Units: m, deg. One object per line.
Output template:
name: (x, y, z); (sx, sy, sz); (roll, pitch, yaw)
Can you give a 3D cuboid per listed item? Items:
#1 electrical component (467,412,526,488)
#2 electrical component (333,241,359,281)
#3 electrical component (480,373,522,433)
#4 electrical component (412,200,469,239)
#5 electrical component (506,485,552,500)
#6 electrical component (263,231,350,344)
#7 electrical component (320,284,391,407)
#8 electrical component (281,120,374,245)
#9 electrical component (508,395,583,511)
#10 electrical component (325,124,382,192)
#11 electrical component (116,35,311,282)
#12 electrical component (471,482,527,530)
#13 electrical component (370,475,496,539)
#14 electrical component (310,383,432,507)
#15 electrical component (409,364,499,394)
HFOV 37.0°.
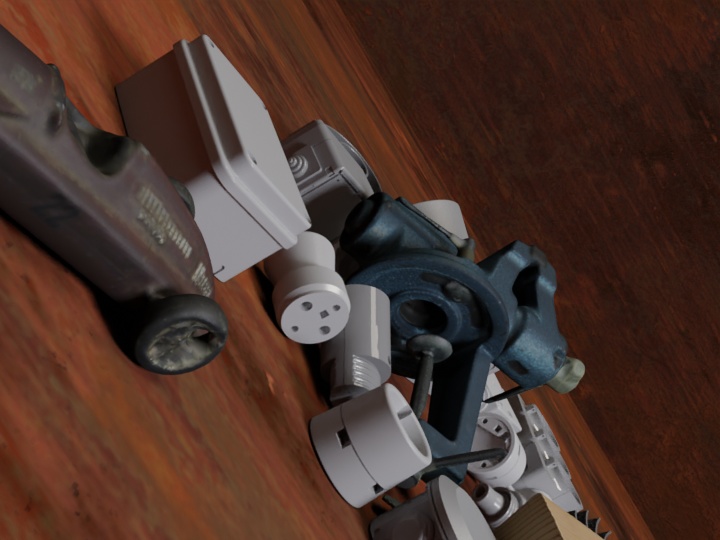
electrical component: (0.114, 0.158, 0.930); (0.047, 0.055, 0.055); (54, 11, -51)
electrical component: (0.000, 0.000, 0.837); (0.045, 0.045, 0.055); (62, 10, 11)
electrical component: (0.108, 0.118, 1.026); (0.100, 0.048, 0.099); (44, 19, -58)
electrical component: (0.046, -0.009, 0.930); (0.060, 0.108, 0.108); (70, 12, 17)
electrical component: (0.150, 0.221, 0.953); (0.079, 0.043, 0.077); (56, 10, -21)
electrical component: (-0.032, 0.011, 0.644); (0.045, 0.045, 0.055); (52, 13, -41)
electrical component: (-0.003, 0.054, 0.657); (0.043, 0.043, 0.081); (49, 32, -47)
electrical component: (-0.035, -0.067, 0.806); (0.096, 0.062, 0.061); (45, 18, -57)
electrical component: (0.169, 0.197, 1.069); (0.089, 0.062, 0.150); (56, 10, -21)
electrical component: (-0.028, -0.077, 0.935); (0.099, 0.064, 0.099); (43, 22, -22)
electrical component: (-0.079, -0.061, 0.579); (0.078, 0.057, 0.113); (48, 15, -51)
electrical component: (0.112, 0.192, 0.849); (0.062, 0.048, 0.048); (47, 15, -28)
electrical component: (0.046, 0.157, 0.587); (0.080, 0.051, 0.080); (57, 10, -16)
electrical component: (0.007, 0.094, 0.587); (0.055, 0.047, 0.055); (57, 10, -16)
electrical component: (0.074, 0.061, 0.939); (0.113, 0.078, 0.057); (41, 24, -62)
